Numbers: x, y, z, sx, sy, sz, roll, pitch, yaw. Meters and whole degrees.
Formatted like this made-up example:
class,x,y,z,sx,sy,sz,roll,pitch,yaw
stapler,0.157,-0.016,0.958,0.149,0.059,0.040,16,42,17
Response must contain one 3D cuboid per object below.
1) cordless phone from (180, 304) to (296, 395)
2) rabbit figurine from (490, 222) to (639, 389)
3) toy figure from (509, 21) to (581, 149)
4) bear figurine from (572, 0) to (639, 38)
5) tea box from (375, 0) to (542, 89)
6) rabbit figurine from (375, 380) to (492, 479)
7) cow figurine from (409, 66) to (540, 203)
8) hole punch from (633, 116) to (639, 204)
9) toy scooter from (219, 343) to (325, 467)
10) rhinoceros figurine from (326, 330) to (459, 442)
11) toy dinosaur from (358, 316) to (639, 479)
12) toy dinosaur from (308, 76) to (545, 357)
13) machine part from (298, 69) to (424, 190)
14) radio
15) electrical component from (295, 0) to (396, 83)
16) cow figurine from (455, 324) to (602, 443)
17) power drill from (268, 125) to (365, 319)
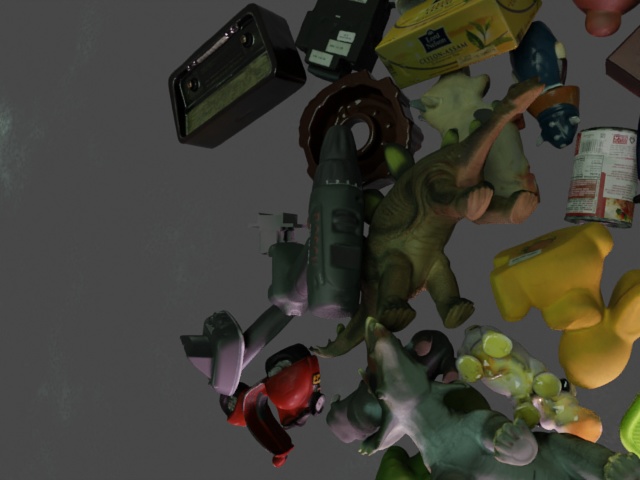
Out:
class,x,y,z,sx,sy,sz,roll,pitch,yaw
cordless phone,-0.110,0.130,0.808,0.184,0.147,0.088,-41,107,-11
rabbit figurine,0.288,0.074,0.593,0.162,0.122,0.173,-23,89,15
toy figure,0.271,-0.181,0.637,0.058,0.064,0.154,-15,81,-10
bear figurine,0.297,-0.327,0.620,0.196,0.132,0.120,46,109,5
tea box,0.162,-0.254,0.644,0.170,0.068,0.098,-8,41,49
rabbit figurine,0.158,0.257,0.632,0.159,0.121,0.170,24,82,24
cow figurine,0.189,-0.128,0.666,0.127,0.085,0.195,-14,80,20
hole punch,0.372,-0.102,0.515,0.092,0.116,0.142,50,150,-18
toy scooter,-0.057,0.242,0.769,0.184,0.075,0.135,-39,69,23
rhinoceros figurine,0.087,0.183,0.679,0.190,0.112,0.073,-42,95,5
toy dinosaur,0.199,0.223,0.524,0.405,0.192,0.131,27,87,-2
toy dinosaur,0.099,0.015,0.632,0.471,0.105,0.199,-60,30,27
machine part,0.054,-0.144,0.753,0.180,0.056,0.179,-3,84,29
radio,-0.137,-0.248,0.835,0.230,0.073,0.131,-24,74,34
electrical component,0.032,-0.296,0.776,0.115,0.058,0.134,29,100,29
cow figurine,0.236,0.164,0.617,0.167,0.098,0.068,39,101,6
power drill,-0.001,-0.002,0.683,0.207,0.086,0.232,-41,45,54
